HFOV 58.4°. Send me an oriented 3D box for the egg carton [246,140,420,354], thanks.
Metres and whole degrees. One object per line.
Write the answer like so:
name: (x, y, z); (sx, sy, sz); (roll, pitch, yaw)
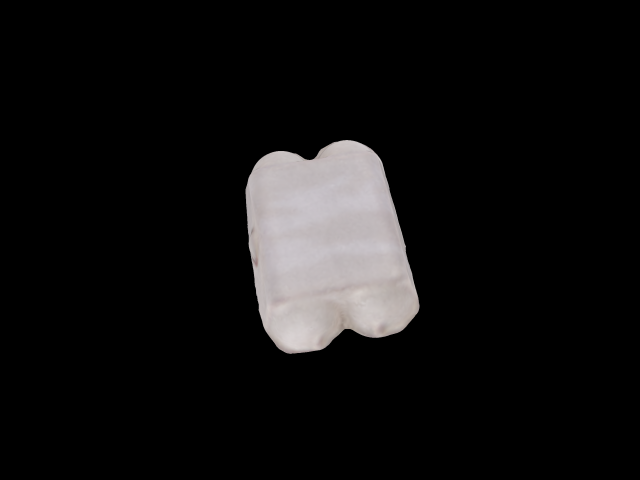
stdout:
egg carton: (0.004, 0.001, 0.400); (0.107, 0.069, 0.150); (-11, 66, -5)
